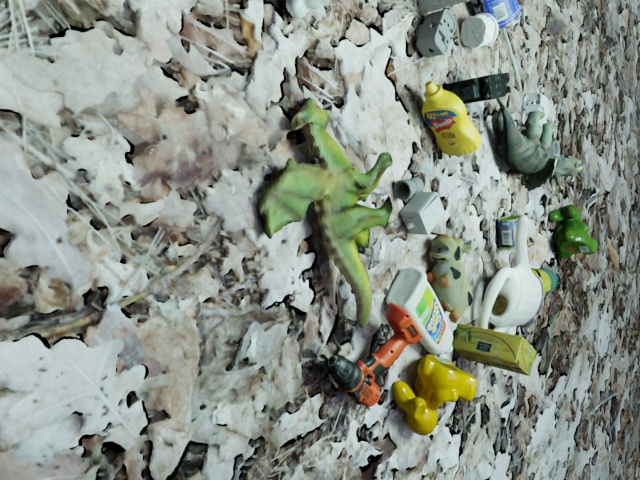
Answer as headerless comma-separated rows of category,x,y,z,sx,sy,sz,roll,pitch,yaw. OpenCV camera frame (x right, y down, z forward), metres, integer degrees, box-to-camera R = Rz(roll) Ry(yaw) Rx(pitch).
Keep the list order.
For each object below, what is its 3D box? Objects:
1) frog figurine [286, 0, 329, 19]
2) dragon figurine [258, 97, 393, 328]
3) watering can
frog figurine,-0.011,-0.455,0.868,0.138,0.124,0.157,-8,134,-52
dragon figurine,0.003,-0.045,0.902,0.243,0.122,0.411,3,88,-27
watering can,0.523,0.114,1.370,0.223,0.105,0.346,13,99,-43
